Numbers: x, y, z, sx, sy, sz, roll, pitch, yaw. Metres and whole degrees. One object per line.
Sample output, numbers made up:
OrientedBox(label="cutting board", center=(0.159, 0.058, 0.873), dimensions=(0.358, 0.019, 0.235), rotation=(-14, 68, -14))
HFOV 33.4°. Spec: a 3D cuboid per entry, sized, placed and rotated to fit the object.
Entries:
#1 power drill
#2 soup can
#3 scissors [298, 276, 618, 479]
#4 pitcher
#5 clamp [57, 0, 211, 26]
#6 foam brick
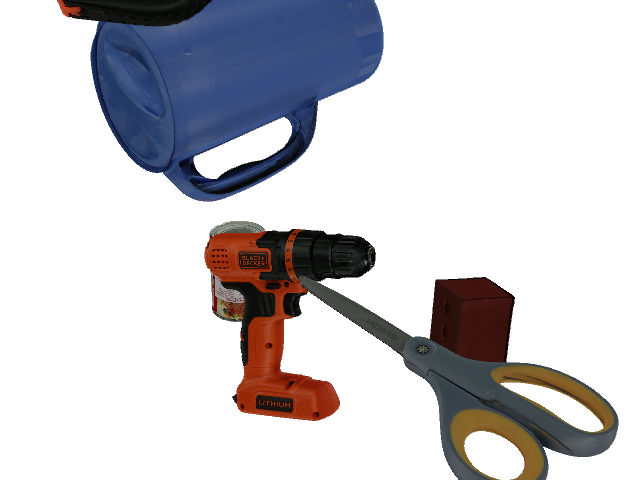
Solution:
OrientedBox(label="power drill", center=(-0.025, 0.081, 1.061), dimensions=(0.185, 0.188, 0.057), rotation=(1, 10, 30))
OrientedBox(label="soup can", center=(-0.097, 0.036, 1.266), dimensions=(0.068, 0.102, 0.068), rotation=(0, 25, 0))
OrientedBox(label="scissors", center=(0.051, 0.075, 0.557), dimensions=(0.202, 0.016, 0.096), rotation=(18, 42, 25))
OrientedBox(label="pitcher", center=(-0.061, -0.148, 0.928), dimensions=(0.242, 0.149, 0.145), rotation=(-24, 43, -31))
OrientedBox(label="clamp", center=(-0.072, -0.192, 0.708), dimensions=(0.210, 0.164, 0.036), rotation=(-32, -16, -9))
OrientedBox(label="foam brick", center=(0.128, 0.076, 0.916), dimensions=(0.051, 0.078, 0.053), rotation=(-3, 18, -20))
